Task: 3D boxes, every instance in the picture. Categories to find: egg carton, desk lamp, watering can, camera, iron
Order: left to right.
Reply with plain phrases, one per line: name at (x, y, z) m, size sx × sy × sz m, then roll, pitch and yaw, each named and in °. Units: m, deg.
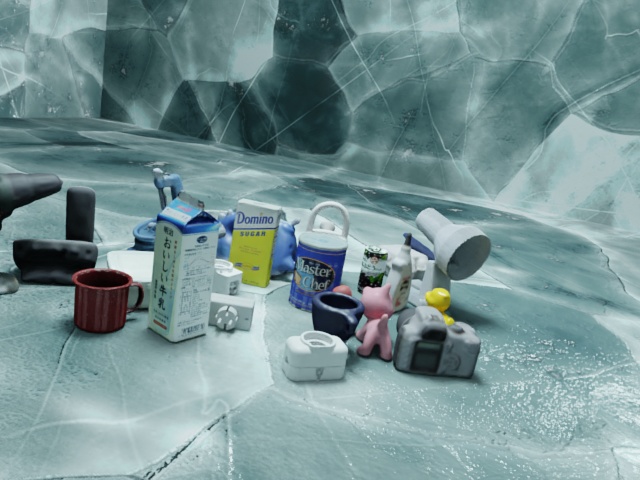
iron at (-0.165, -0.006, 1.333) m, size 0.258 × 0.141 × 0.119 m, roll 12°, pitch 15°, yaw 8°
watering can at (0.010, 0.004, 1.307) m, size 0.101 × 0.194 × 0.172 m, roll 4°, pitch 16°, yaw -21°
egg carton at (0.207, 0.059, 1.475) m, size 0.107 × 0.069 × 0.149 m, roll -1°, pitch 19°, yaw -36°
camera at (0.197, 0.166, 1.018) m, size 0.143 × 0.101 × 0.136 m, roll 8°, pitch 15°, yaw -8°
desk lamp at (0.263, 0.047, 1.278) m, size 0.118 × 0.213 × 0.202 m, roll 0°, pitch 18°, yaw -34°

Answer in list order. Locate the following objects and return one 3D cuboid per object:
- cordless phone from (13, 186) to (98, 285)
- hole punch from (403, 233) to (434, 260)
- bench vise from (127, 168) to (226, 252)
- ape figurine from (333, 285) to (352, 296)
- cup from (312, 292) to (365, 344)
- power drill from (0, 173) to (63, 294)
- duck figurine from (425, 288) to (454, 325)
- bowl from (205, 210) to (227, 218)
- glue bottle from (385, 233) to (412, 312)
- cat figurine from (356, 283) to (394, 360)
cordless phone at (-0.492, -0.016, 1.074) m, size 0.148 × 0.185 × 0.094 m, roll 3°, pitch 17°, yaw -24°
hole punch at (0.269, 0.034, 1.565) m, size 0.101 × 0.091 × 0.108 m, roll 9°, pitch 15°, yaw -3°
bench vise at (-0.307, -0.045, 1.233) m, size 0.121 × 0.220 × 0.208 m, roll 21°, pitch 18°, yaw 34°
ape figurine at (0.036, 0.128, 1.070) m, size 0.076 × 0.092 × 0.078 m, roll 11°, pitch 15°, yaw 4°
cup at (0.030, 0.151, 0.974) m, size 0.092 × 0.095 × 0.117 m, roll 3°, pitch 17°, yaw -24°
power drill at (-0.564, -0.015, 0.977) m, size 0.230 × 0.208 × 0.075 m, roll -4°, pitch 20°, yaw -41°
duck figurine at (0.241, 0.142, 1.161) m, size 0.078 × 0.086 × 0.104 m, roll 3°, pitch 16°, yaw -23°
bowl at (-0.244, -0.022, 1.467) m, size 0.167 × 0.075 × 0.167 m, roll 9°, pitch 15°, yaw -2°
glue bottle at (0.173, 0.067, 1.224) m, size 0.037 × 0.173 × 0.078 m, roll 19°, pitch 18°, yaw 30°
cat figurine at (0.105, 0.136, 1.034) m, size 0.067 × 0.118 × 0.127 m, roll 9°, pitch 15°, yaw -4°
